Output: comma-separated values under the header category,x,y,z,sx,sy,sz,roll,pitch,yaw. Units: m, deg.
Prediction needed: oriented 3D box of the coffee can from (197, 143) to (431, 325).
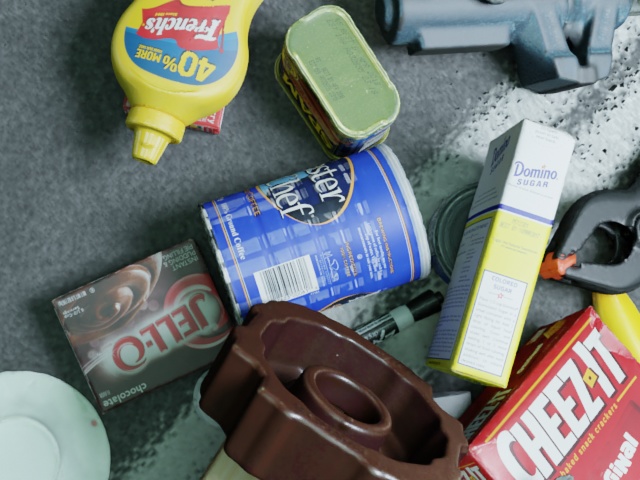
category,x,y,z,sx,sy,sz,roll,pitch,yaw
coffee can,-0.005,0.001,0.760,0.140,0.103,0.103,-19,87,-6

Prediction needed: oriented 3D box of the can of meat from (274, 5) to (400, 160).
category,x,y,z,sx,sy,sz,roll,pitch,yaw
can of meat,0.013,-0.113,0.781,0.057,0.084,0.102,-33,88,-7

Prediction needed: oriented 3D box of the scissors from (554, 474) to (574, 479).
category,x,y,z,sx,sy,sz,roll,pitch,yaw
scissors,0.073,0.211,0.692,0.096,0.016,0.202,29,104,9

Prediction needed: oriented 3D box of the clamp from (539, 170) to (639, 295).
category,x,y,z,sx,sy,sz,roll,pitch,yaw
clamp,0.237,-0.017,0.805,0.171,0.039,0.120,-12,78,-23

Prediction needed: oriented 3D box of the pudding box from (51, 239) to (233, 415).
category,x,y,z,sx,sy,sz,roll,pitch,yaw
pudding box,-0.124,0.062,0.776,0.113,0.039,0.090,-25,88,-7

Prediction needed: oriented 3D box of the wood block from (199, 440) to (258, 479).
category,x,y,z,sx,sy,sz,roll,pitch,yaw
wood block,-0.063,0.215,0.714,0.090,0.090,0.206,33,100,1

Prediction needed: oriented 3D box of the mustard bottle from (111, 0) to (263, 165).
category,x,y,z,sx,sy,sz,roll,pitch,yaw
mustard bottle,-0.095,-0.145,0.756,0.096,0.058,0.191,18,81,-3

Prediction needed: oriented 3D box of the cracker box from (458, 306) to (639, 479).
category,x,y,z,sx,sy,sz,roll,pitch,yaw
cracker box,0.200,0.179,0.747,0.213,0.072,0.164,50,56,-1

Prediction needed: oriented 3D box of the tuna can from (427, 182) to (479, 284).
category,x,y,z,sx,sy,sz,roll,pitch,yaw
tuna can,0.124,0.000,0.806,0.086,0.034,0.086,0,85,-5

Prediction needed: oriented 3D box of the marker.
category,x,y,z,sx,sy,sz,roll,pitch,yaw
marker,0.039,0.070,0.800,0.121,0.020,0.020,-28,88,-7

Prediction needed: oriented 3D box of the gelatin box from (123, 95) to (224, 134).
category,x,y,z,sx,sy,sz,roll,pitch,yaw
gelatin box,-0.102,-0.131,0.800,0.073,0.030,0.089,12,84,-4

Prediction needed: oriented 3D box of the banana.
category,x,y,z,sx,sy,sz,roll,pitch,yaw
banana,0.272,0.113,0.811,0.198,0.037,0.069,40,60,-3

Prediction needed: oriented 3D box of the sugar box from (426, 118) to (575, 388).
category,x,y,z,sx,sy,sz,roll,pitch,yaw
sugar box,0.124,0.011,0.740,0.048,0.093,0.176,20,84,-4
